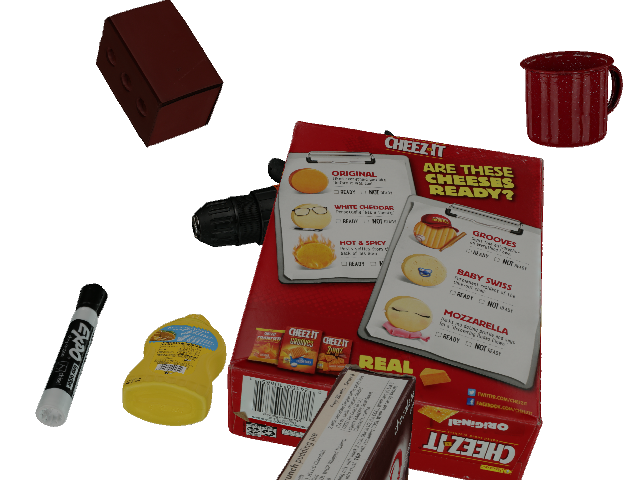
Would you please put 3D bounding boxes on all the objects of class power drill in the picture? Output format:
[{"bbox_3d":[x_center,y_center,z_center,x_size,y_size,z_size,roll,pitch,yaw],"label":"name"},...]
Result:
[{"bbox_3d":[-0.028,0.024,0.979,0.184,0.188,0.057,-8,47,-15],"label":"power drill"}]

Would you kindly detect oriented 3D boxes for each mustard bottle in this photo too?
[{"bbox_3d":[-0.161,0.139,1.242,0.096,0.058,0.191,5,26,4],"label":"mustard bottle"}]

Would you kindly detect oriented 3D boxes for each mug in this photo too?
[{"bbox_3d":[0.264,-0.148,1.103,0.117,0.081,0.093,-16,24,-25],"label":"mug"}]

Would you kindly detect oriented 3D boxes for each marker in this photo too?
[{"bbox_3d":[-0.159,0.070,0.690,0.020,0.020,0.121,0,38,5],"label":"marker"}]

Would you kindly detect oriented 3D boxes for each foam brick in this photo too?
[{"bbox_3d":[-0.111,-0.115,0.729,0.051,0.078,0.053,-24,-18,-29],"label":"foam brick"}]

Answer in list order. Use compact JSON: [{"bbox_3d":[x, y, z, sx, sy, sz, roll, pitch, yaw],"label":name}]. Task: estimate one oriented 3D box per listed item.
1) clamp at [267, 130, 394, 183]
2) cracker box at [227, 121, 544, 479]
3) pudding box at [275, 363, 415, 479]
[{"bbox_3d":[0.045,-0.034,1.168,0.164,0.210,0.036,-11,-37,-20],"label":"clamp"},{"bbox_3d":[0.046,0.029,0.634,0.164,0.072,0.213,9,44,3],"label":"cracker box"},{"bbox_3d":[0.009,0.121,0.464,0.039,0.090,0.113,10,29,15],"label":"pudding box"}]
